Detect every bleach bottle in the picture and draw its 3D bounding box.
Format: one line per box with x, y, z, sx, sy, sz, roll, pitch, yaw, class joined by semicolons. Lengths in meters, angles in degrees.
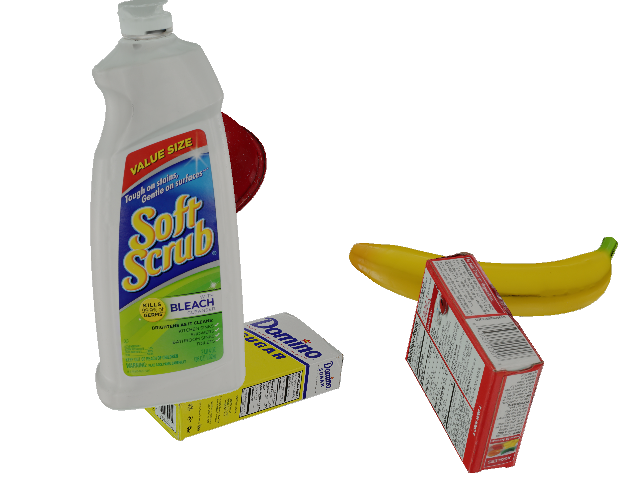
-0.105;-0.022;0.668;0.102;0.251;0.068;-7;21;-10;bleach bottle

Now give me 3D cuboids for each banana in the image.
0.121;0.026;0.750;0.197;0.037;0.069;0;25;-5;banana

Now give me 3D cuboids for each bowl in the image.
-0.135;-0.081;1.015;0.162;0.162;0.055;0;-41;12;bowl

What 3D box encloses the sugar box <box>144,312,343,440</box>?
-0.076;0.118;0.968;0.175;0.048;0.093;-16;34;-34;sugar box

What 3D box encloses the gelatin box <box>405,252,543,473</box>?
0.077;0.061;0.549;0.030;0.073;0.089;-7;39;-17;gelatin box
